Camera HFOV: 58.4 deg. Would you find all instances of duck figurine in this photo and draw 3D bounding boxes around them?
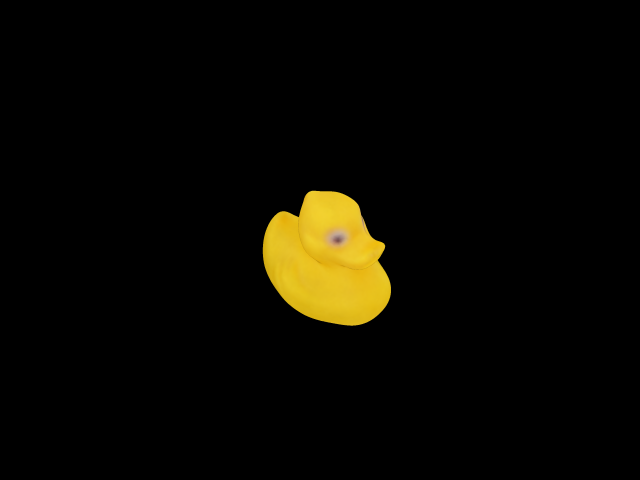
[{"bbox_3d":[0.004,0.001,0.400,0.104,0.086,0.078,32,54,27],"label":"duck figurine"}]
